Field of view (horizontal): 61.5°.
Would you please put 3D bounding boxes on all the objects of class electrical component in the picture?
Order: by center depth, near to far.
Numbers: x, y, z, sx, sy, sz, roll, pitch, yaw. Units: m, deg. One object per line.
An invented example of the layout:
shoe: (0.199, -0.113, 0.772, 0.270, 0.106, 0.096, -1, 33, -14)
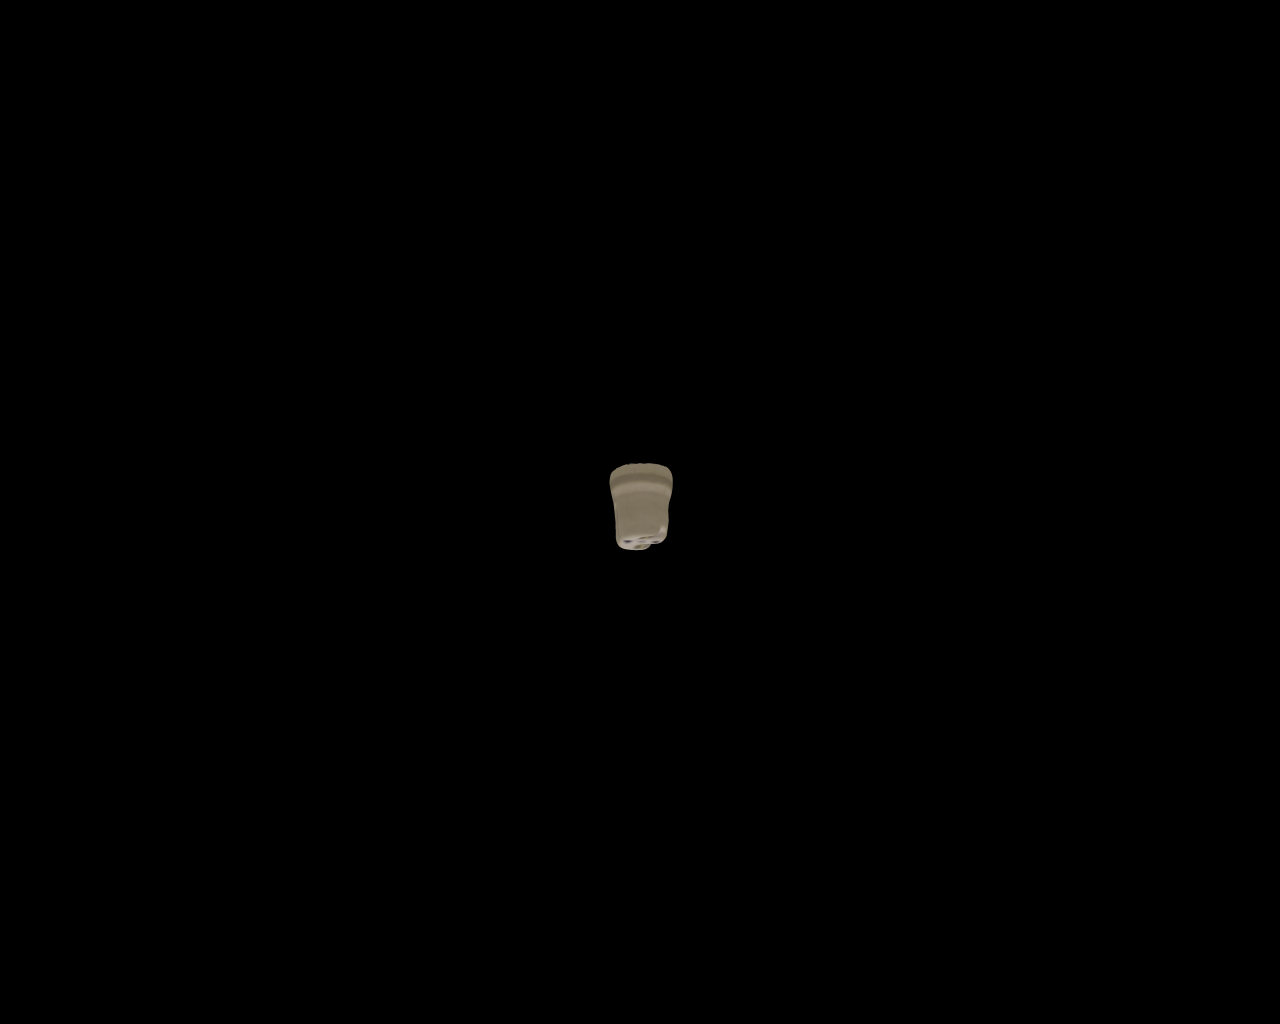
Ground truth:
electrical component: (0.001, -0.003, 0.650, 0.040, 0.046, 0.040, 0, -20, 0)
